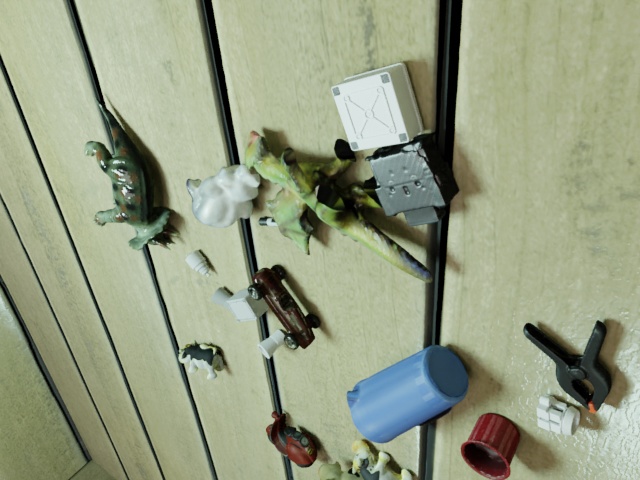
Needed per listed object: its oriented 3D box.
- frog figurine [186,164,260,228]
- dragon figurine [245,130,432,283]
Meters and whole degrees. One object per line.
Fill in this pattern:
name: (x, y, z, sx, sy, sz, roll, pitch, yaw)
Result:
frog figurine: (-0.181, -0.088, 1.047, 0.159, 0.125, 0.135, -7, 147, 33)
dragon figurine: (0.003, -0.047, 0.938, 0.410, 0.124, 0.239, 51, 148, 1)
